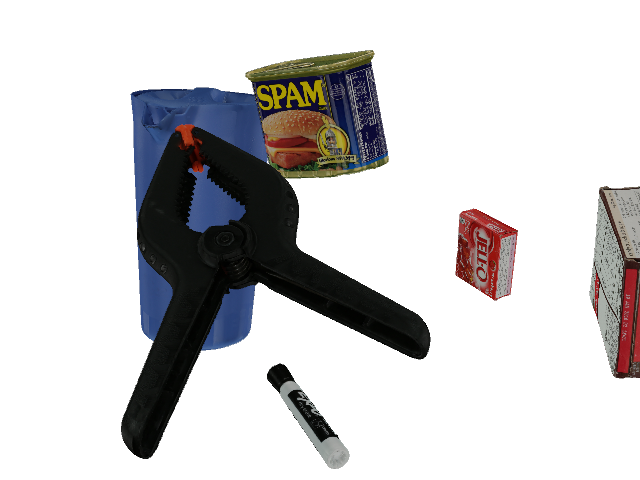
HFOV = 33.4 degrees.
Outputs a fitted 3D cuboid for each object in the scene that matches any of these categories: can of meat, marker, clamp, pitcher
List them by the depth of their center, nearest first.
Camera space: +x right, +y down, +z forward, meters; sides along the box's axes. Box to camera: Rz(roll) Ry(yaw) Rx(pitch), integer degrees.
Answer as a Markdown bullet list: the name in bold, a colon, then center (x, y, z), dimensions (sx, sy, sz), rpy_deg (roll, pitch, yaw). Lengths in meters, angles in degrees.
- **clamp**: center (-0.039, 0.011, 0.598), dimensions (0.164, 0.210, 0.036), rpy_deg (-13, -39, -3)
- **can of meat**: center (-0.001, -0.094, 0.806), dimensions (0.102, 0.084, 0.057), rpy_deg (2, 20, 42)
- **marker**: center (-0.012, 0.133, 0.830), dimensions (0.020, 0.020, 0.121), rpy_deg (0, 27, -28)
- **pitcher**: center (-0.111, -0.026, 1.033), dimensions (0.149, 0.243, 0.145), rpy_deg (-2, 15, -19)

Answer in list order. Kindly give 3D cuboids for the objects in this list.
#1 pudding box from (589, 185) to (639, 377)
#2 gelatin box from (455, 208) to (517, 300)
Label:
- **pudding box**: center (0.209, 0.025, 0.715), dimensions (0.039, 0.090, 0.113), rpy_deg (0, 28, 4)
- **gelatin box**: center (0.196, 0.016, 1.273), dimensions (0.030, 0.089, 0.073), rpy_deg (-17, 32, -30)
